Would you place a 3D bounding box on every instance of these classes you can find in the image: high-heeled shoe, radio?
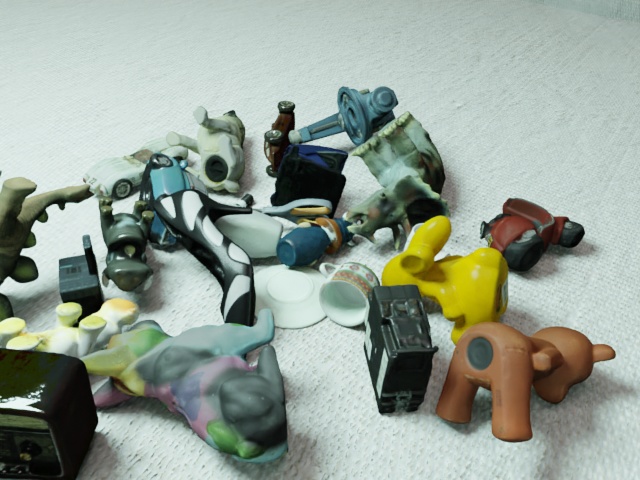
[{"bbox_3d":[-0.160,0.039,0.718,0.145,0.086,0.249,-2,61,-3],"label":"high-heeled shoe"},{"bbox_3d":[-0.346,0.170,0.528,0.230,0.131,0.073,5,38,2],"label":"radio"}]

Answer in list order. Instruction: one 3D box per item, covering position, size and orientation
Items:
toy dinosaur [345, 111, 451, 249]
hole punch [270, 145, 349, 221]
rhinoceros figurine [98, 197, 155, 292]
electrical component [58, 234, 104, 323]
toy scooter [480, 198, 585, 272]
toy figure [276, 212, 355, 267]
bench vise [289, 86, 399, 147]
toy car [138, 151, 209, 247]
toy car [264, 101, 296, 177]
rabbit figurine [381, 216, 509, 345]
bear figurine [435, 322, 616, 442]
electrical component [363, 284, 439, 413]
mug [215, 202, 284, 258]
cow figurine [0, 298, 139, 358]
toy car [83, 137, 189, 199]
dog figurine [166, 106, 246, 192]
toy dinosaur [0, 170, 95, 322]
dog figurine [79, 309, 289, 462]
[{"bbox_3d":[0.165,-0.121,0.962,0.192,0.131,0.405,55,31,-5],"label":"toy dinosaur"},{"bbox_3d":[-0.015,-0.103,0.920,0.116,0.142,0.092,20,40,-2],"label":"hole punch"},{"bbox_3d":[-0.282,0.006,0.767,0.073,0.112,0.190,7,19,-27],"label":"rhinoceros figurine"},{"bbox_3d":[-0.310,0.053,0.695,0.048,0.119,0.075,-12,43,-20],"label":"electrical component"},{"bbox_3d":[0.327,-0.019,0.879,0.184,0.075,0.135,-17,42,-29],"label":"toy scooter"},{"bbox_3d":[-0.001,-0.004,0.835,0.058,0.064,0.154,34,37,28],"label":"toy figure"},{"bbox_3d":[0.046,-0.238,1.080,0.241,0.128,0.224,-22,13,-12],"label":"bench vise"},{"bbox_3d":[-0.232,-0.065,0.873,0.103,0.109,0.162,2,43,-32],"label":"toy car"},{"bbox_3d":[-0.082,-0.204,1.074,0.053,0.089,0.202,7,39,5],"label":"toy car"},{"bbox_3d":[0.157,0.057,0.725,0.173,0.162,0.122,8,46,35],"label":"rabbit figurine"},{"bbox_3d":[0.245,0.159,0.629,0.196,0.132,0.120,16,-10,-34],"label":"bear figurine"},{"bbox_3d":[0.091,0.119,0.644,0.058,0.114,0.134,1,39,-8],"label":"electrical component"},{"bbox_3d":[-0.111,-0.010,0.838,0.107,0.080,0.109,12,9,1],"label":"mug"},{"bbox_3d":[-0.290,0.128,0.634,0.068,0.098,0.167,24,23,32],"label":"cow figurine"},{"bbox_3d":[-0.335,-0.135,0.988,0.074,0.056,0.202,29,44,29],"label":"toy car"},{"bbox_3d":[-0.176,-0.170,1.033,0.121,0.172,0.190,-22,1,23],"label":"dog figurine"},{"bbox_3d":[-0.449,0.059,0.608,0.105,0.198,0.471,24,42,23],"label":"toy dinosaur"},{"bbox_3d":[-0.150,0.160,0.583,0.219,0.108,0.192,-7,41,-7],"label":"dog figurine"}]
